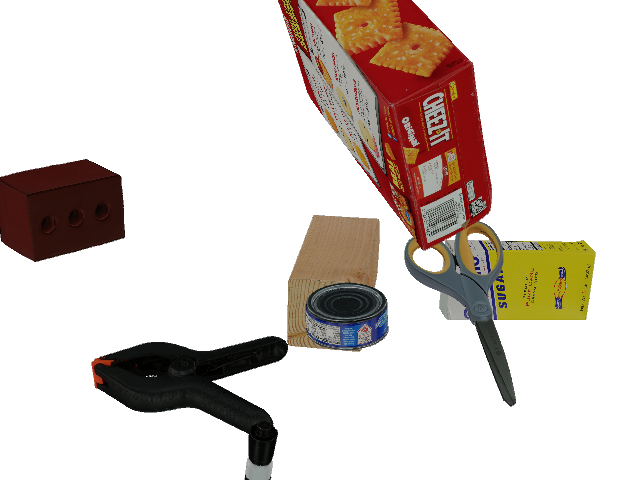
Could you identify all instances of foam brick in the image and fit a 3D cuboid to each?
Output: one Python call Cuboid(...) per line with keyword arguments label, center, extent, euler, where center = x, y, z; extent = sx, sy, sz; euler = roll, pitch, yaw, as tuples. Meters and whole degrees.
Cuboid(label="foam brick", center=(-0.193, -0.024, 0.794), extent=(0.078, 0.053, 0.051), euler=(-18, 30, -37))

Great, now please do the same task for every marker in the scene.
Cuboid(label="marker", center=(-0.043, 0.169, 0.710), extent=(0.020, 0.121, 0.020), euler=(6, 31, -4))

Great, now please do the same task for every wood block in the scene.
Cuboid(label="wood block", center=(0.020, 0.048, 1.319), extent=(0.091, 0.090, 0.206), euler=(4, 23, 6))

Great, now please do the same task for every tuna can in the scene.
Cuboid(label="tuna can", center=(0.027, 0.077, 1.096), extent=(0.086, 0.034, 0.086), euler=(-2, 25, 1))

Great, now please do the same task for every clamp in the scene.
Cuboid(label="clamp", center=(-0.110, 0.115, 0.933), extent=(0.171, 0.039, 0.120), euler=(10, 26, 10))

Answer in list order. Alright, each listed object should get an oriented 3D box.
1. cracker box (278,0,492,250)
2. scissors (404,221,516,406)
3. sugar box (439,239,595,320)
Cuboid(label="cracker box", center=(0.045, -0.123, 0.813), extent=(0.072, 0.214, 0.164), euler=(-28, -39, -6))
Cuboid(label="scissors", center=(0.115, 0.055, 0.898), extent=(0.096, 0.016, 0.201), euler=(3, 44, 7))
Cuboid(label="sugar box", center=(0.236, 0.048, 1.288), extent=(0.176, 0.093, 0.048), euler=(-1, 20, -8))
